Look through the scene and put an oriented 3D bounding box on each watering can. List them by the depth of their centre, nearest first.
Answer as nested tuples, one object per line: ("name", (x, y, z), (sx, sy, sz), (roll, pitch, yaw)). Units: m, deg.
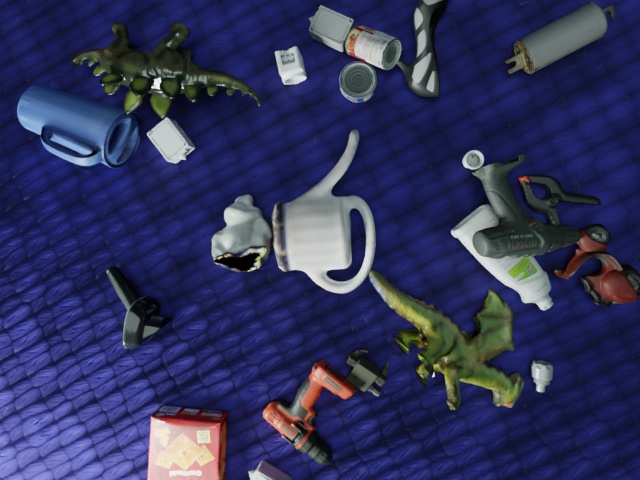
("watering can", (0.003, -0.056, 1.110), (0.224, 0.104, 0.347), (-4, 93, 5))

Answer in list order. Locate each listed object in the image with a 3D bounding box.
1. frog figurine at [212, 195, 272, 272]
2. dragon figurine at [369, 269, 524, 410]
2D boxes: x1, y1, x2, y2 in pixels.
("frog figurine", (-0.176, -0.015, 1.147), (0.137, 0.120, 0.163), (-21, 53, 14))
("dragon figurine", (0.298, 0.195, 1.106), (0.244, 0.121, 0.410), (-28, 90, -12))
